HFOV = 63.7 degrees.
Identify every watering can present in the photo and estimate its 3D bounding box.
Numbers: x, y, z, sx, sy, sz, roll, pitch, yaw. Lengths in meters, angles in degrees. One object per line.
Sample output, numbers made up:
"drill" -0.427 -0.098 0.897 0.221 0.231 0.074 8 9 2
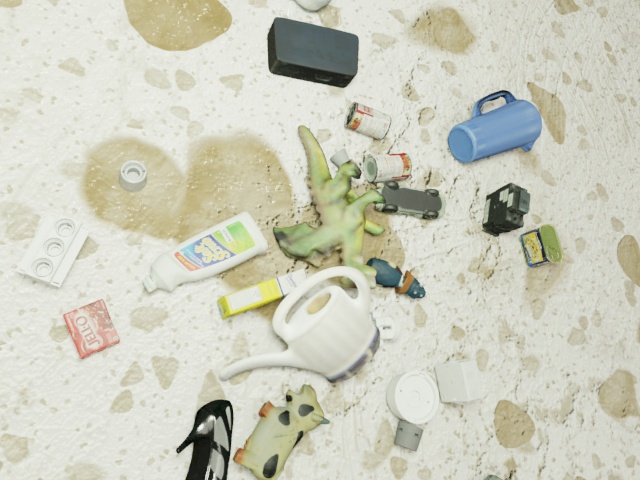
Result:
"watering can" -0.018 0.210 1.057 0.348 0.222 0.105 -43 19 -2

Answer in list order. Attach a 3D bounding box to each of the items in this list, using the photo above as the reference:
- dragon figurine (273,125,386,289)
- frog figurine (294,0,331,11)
"dragon figurine" 0.004 -0.059 1.169 0.245 0.413 0.120 -37 -14 -20
"frog figurine" -0.041 -0.656 1.316 0.138 0.121 0.160 11 18 43
